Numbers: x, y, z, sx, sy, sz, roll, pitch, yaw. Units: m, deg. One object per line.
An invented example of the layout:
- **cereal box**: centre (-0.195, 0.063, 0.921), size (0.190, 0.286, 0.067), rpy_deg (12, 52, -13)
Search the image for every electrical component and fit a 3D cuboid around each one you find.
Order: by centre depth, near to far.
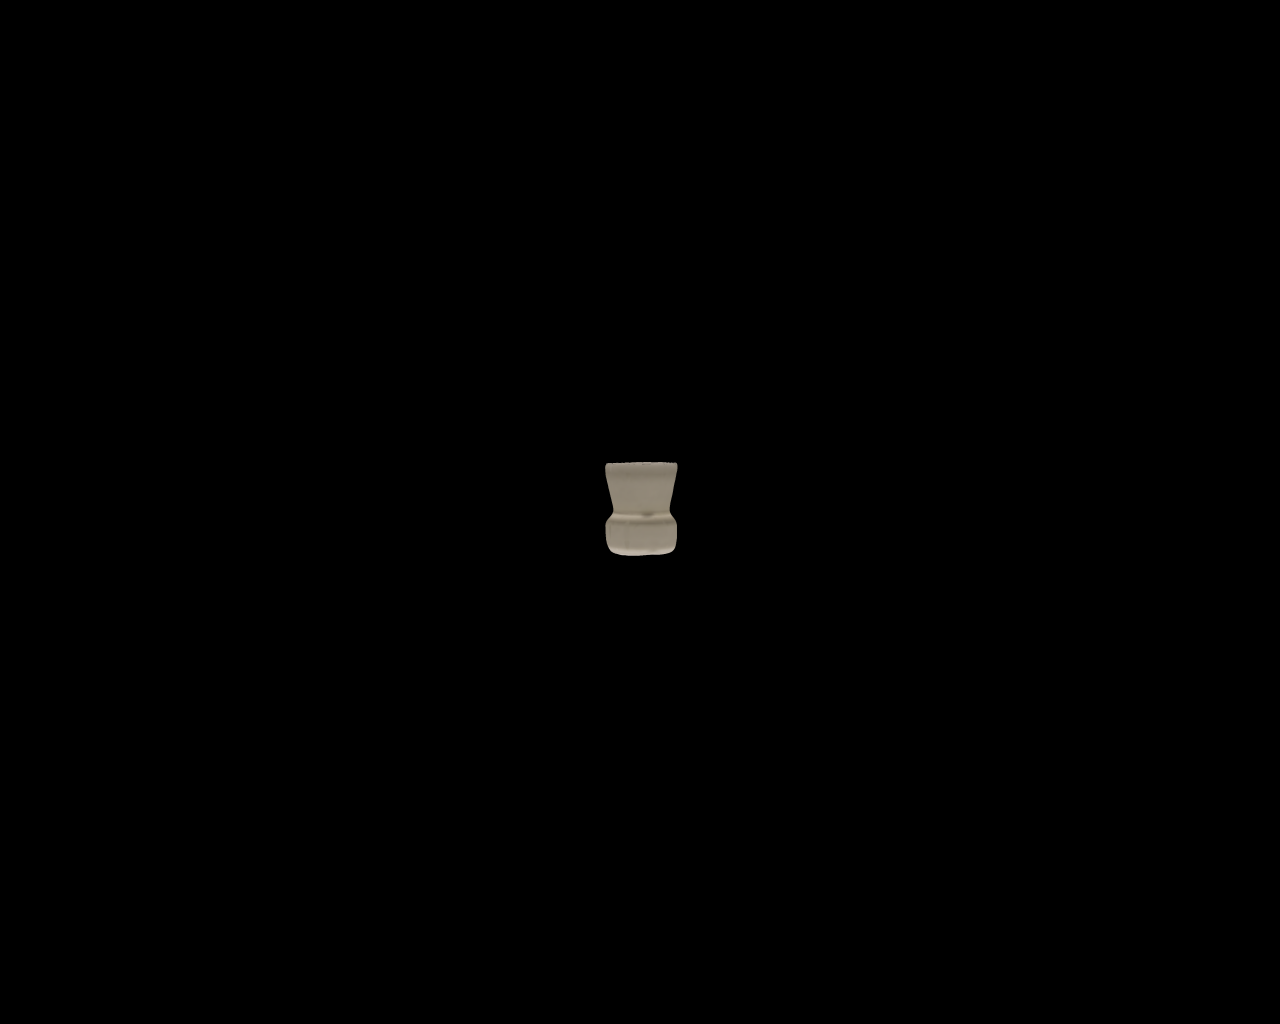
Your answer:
- **electrical component**: centre (0.001, -0.003, 0.650), size (0.045, 0.055, 0.045), rpy_deg (0, 4, 0)
